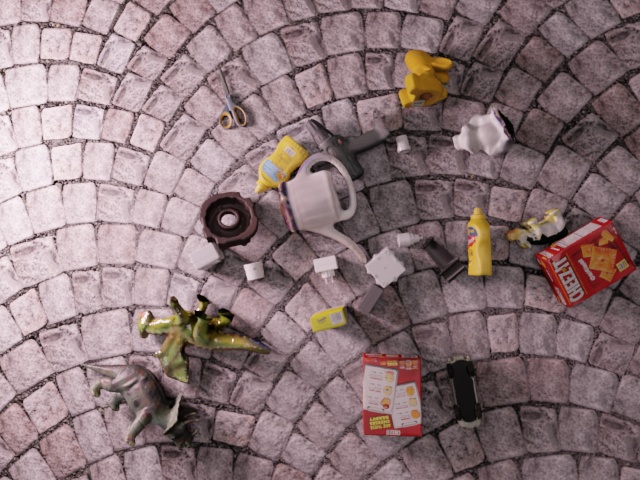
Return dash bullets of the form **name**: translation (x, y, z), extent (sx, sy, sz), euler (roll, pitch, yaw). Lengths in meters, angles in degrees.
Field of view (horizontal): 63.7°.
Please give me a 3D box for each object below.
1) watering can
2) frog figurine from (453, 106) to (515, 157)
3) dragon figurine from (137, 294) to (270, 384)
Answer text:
- **watering can**: translation (0.005, -0.076, 1.504), extent (0.224, 0.104, 0.346), euler (-15, 95, 6)
- **frog figurine**: translation (0.477, -0.298, 1.498), extent (0.157, 0.124, 0.137), euler (-31, 93, 38)
- **dragon figurine**: translation (-0.367, 0.307, 1.510), extent (0.412, 0.122, 0.241), euler (31, 101, 11)
